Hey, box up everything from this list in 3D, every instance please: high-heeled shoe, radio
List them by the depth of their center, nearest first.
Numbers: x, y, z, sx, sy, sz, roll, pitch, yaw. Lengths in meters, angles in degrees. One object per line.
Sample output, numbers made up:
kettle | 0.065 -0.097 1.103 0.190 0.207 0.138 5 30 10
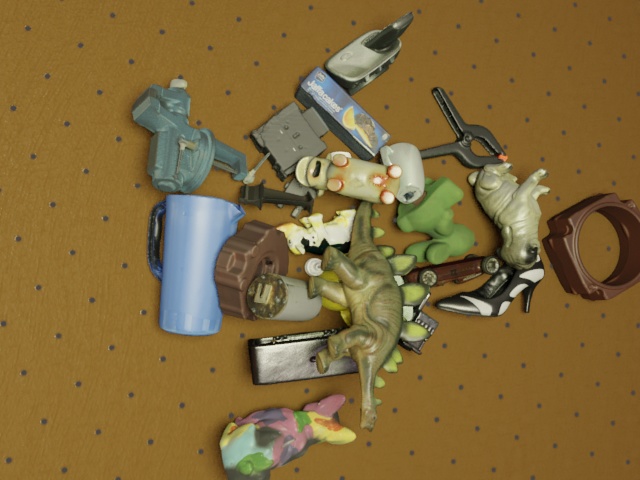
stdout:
radio | -0.016 0.208 0.986 0.230 0.131 0.073 -3 87 -12
high-heeled shoe | 0.351 0.080 1.097 0.249 0.086 0.145 3 88 -20

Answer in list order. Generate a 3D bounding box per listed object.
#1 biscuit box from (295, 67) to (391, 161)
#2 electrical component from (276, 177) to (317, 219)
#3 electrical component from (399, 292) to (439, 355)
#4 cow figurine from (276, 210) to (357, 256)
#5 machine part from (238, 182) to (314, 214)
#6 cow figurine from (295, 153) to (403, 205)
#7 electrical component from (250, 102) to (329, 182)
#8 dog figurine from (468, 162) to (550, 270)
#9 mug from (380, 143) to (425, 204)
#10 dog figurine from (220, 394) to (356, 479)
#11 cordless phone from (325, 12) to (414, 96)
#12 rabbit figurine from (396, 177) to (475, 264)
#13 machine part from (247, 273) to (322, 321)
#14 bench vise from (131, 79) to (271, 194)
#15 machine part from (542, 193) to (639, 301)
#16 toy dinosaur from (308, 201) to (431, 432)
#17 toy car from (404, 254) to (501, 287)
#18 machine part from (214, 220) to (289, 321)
biscuit box | 0.044 -0.246 1.062 0.202 0.063 0.059 42 78 -7
electrical component | -0.041 -0.092 1.055 0.063 0.021 0.094 35 81 -8
electrical component | 0.197 0.162 1.065 0.048 0.075 0.119 34 77 -8
cow figurine | -0.004 -0.003 1.036 0.167 0.068 0.098 -12 94 -14
machine part | -0.080 -0.078 0.999 0.139 0.084 0.039 8 110 -7
cow figurine | 0.050 -0.114 0.979 0.195 0.127 0.085 12 91 8
electrical component | -0.052 -0.196 1.041 0.134 0.058 0.115 -39 97 -11
dog figurine | 0.365 -0.045 1.077 0.121 0.173 0.190 36 71 -48
mug | 0.159 -0.131 1.039 0.081 0.107 0.109 -28 138 23
dog figurine | -0.050 0.347 0.953 0.219 0.191 0.108 -17 84 3
cordless phone | 0.100 -0.358 1.019 0.146 0.184 0.088 -38 100 -12
rabbit figurine | 0.242 -0.022 1.066 0.170 0.121 0.159 42 72 -22
machine part | -0.058 0.104 0.944 0.079 0.243 0.079 -3 81 19
bench vise | -0.219 -0.170 0.967 0.240 0.129 0.224 20 47 -40
machine part | 0.602 0.014 1.154 0.201 0.087 0.201 -26 91 -12
toy dinosaur | 0.083 0.084 0.926 0.198 0.105 0.471 10 60 -21
toy car | 0.266 0.065 1.077 0.202 0.089 0.053 -9 90 -14
machine part | -0.115 0.055 0.952 0.056 0.179 0.179 14 83 23
